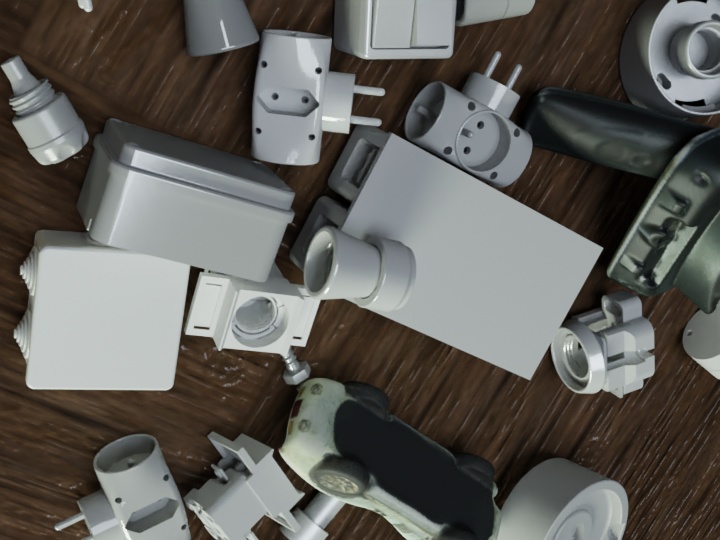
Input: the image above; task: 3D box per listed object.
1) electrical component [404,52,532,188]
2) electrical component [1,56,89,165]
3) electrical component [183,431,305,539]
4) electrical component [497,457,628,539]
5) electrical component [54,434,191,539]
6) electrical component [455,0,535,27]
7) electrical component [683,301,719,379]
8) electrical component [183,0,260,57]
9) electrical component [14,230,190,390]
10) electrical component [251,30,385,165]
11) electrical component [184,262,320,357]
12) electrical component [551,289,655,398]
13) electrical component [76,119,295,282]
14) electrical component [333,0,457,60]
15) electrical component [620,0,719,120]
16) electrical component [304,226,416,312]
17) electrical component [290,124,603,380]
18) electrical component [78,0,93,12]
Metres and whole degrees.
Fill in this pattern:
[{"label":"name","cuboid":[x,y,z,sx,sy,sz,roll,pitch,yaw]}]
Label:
[{"label":"electrical component","cuboid":[0.081,-0.106,0.717,0.077,0.044,0.079,24,97,-28]},{"label":"electrical component","cuboid":[-0.183,-0.093,0.614,0.035,0.035,0.061,-32,115,-10]},{"label":"electrical component","cuboid":[-0.081,0.153,0.730,0.064,0.042,0.081,-43,119,-24]},{"label":"electrical component","cuboid":[0.151,0.198,0.839,0.108,0.060,0.108,-19,122,-35]},{"label":"electrical component","cuboid":[-0.159,0.159,0.705,0.079,0.043,0.077,-23,116,-20]},{"label":"electrical component","cuboid":[0.079,-0.184,0.684,0.047,0.055,0.055,-17,114,-13]},{"label":"electrical component","cuboid":[0.304,0.014,0.850,0.074,0.052,0.138,36,92,-29]},{"label":"electrical component","cuboid":[-0.087,-0.161,0.628,0.044,0.044,0.065,-18,109,-17]},{"label":"electrical component","cuboid":[-0.157,0.023,0.657,0.100,0.048,0.099,3,106,-24]},{"label":"electrical component","cuboid":[-0.025,-0.105,0.664,0.079,0.043,0.077,7,106,-1]},{"label":"electrical component","cuboid":[-0.071,0.020,0.684,0.081,0.063,0.042,8,113,-26]},{"label":"electrical component","cuboid":[0.182,0.060,0.812,0.057,0.058,0.078,-16,114,-21]},{"label":"electrical component","cuboid":[-0.104,-0.042,0.641,0.113,0.078,0.057,15,104,-27]},{"label":"electrical component","cuboid":[0.024,-0.178,0.657,0.062,0.061,0.096,-5,110,-22]},{"label":"electrical component","cuboid":[0.236,-0.155,0.769,0.099,0.064,0.099,-2,99,-12]},{"label":"electrical component","cuboid":[0.000,0.000,0.648,0.055,0.045,0.045,11,103,-27]},{"label":"electrical component","cuboid":[0.058,-0.012,0.730,0.186,0.060,0.105,25,97,-28]},{"label":"electrical component","cuboid":[-0.155,-0.178,0.578,0.047,0.066,0.076,-15,113,-18]}]
